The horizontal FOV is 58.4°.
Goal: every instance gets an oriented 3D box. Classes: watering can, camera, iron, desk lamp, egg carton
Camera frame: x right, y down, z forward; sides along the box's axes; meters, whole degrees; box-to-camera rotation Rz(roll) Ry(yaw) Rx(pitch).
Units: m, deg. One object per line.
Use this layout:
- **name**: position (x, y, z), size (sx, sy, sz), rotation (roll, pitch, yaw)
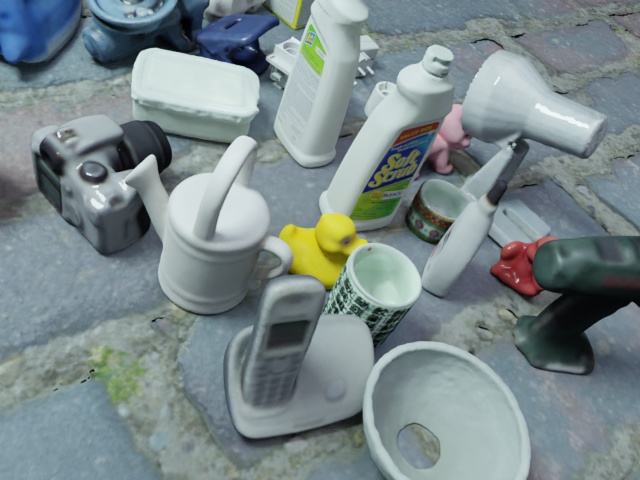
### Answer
- **watering can**: position (-0.107, -0.021, 0.561), size (0.173, 0.194, 0.101), rotation (10, 48, -13)
- **camera**: position (-0.224, -0.082, 0.631), size (0.143, 0.100, 0.137), rotation (43, 49, 17)
- **iron**: position (-0.390, -0.349, 0.766), size (0.119, 0.141, 0.258), rotation (18, 47, -7)
- **desk lamp**: position (0.274, -0.122, 0.787), size (0.118, 0.213, 0.203), rotation (-29, 66, -37)
- **egg carton**: position (-0.160, -0.420, 0.969), size (0.107, 0.069, 0.150), rotation (33, 47, 8)

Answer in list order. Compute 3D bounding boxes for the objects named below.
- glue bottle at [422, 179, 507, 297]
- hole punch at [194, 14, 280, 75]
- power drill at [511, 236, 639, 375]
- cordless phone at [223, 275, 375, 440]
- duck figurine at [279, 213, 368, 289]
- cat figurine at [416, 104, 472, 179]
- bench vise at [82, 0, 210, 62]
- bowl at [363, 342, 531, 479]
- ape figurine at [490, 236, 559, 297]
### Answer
- **glue bottle**: position (0.174, -0.009, 0.677), size (0.037, 0.173, 0.078), rotation (25, 46, 1)
- **hole punch**: position (-0.128, -0.306, 0.869), size (0.101, 0.091, 0.109), rotation (30, 47, 5)
- **power drill**: position (0.326, 0.069, 0.646), size (0.230, 0.208, 0.075), rotation (9, 48, -14)
- **cordless phone**: position (-0.005, 0.095, 0.508), size (0.148, 0.185, 0.094), rotation (-7, 54, -26)
- **duck figurine**: position (0.006, 0.002, 0.660), size (0.104, 0.086, 0.077), rotation (24, 46, -1)
- **cat figurine**: position (0.180, -0.157, 0.846), size (0.128, 0.117, 0.067), rotation (-14, 57, -30)
- **bench vise**: position (-0.233, -0.366, 0.790), size (0.121, 0.219, 0.208), rotation (30, 47, 6)
- **bowl**: position (0.110, 0.187, 0.551), size (0.168, 0.074, 0.167), rotation (11, 48, -13)
- **ape figurine**: position (0.279, 0.028, 0.744), size (0.076, 0.092, 0.077), rotation (4, 50, -18)
